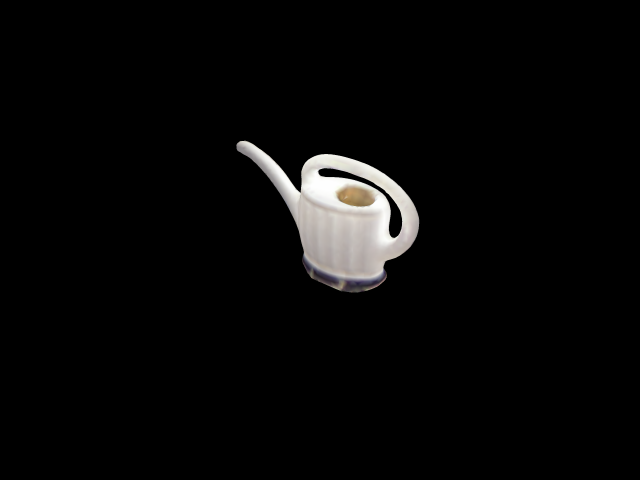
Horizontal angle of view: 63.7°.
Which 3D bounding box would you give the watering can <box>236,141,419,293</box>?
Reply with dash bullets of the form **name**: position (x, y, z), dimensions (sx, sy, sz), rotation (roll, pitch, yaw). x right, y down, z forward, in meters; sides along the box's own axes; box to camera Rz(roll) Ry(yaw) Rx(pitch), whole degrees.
- **watering can**: position (0.003, -0.043, 0.850), dimensions (0.350, 0.219, 0.105), rotation (21, 36, 31)
